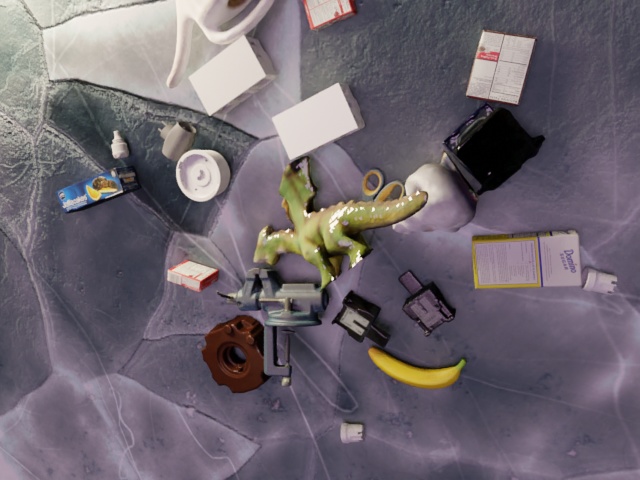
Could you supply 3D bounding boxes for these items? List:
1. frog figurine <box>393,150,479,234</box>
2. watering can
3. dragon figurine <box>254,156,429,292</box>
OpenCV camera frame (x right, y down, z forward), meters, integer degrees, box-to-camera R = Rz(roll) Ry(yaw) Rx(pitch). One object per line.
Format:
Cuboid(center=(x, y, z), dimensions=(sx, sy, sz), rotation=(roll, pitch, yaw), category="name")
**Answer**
Cuboid(center=(0.193, -0.060, 0.916), dimensions=(0.158, 0.125, 0.135), rotation=(-36, -54, 18), category="frog figurine")
Cuboid(center=(-0.228, -0.470, 0.994), dimensions=(0.344, 0.224, 0.105), rotation=(-32, -1, 25), category="watering can")
Cuboid(center=(0.003, -0.049, 0.981), dimensions=(0.403, 0.244, 0.123), rotation=(-44, -12, 36), category="dragon figurine")
